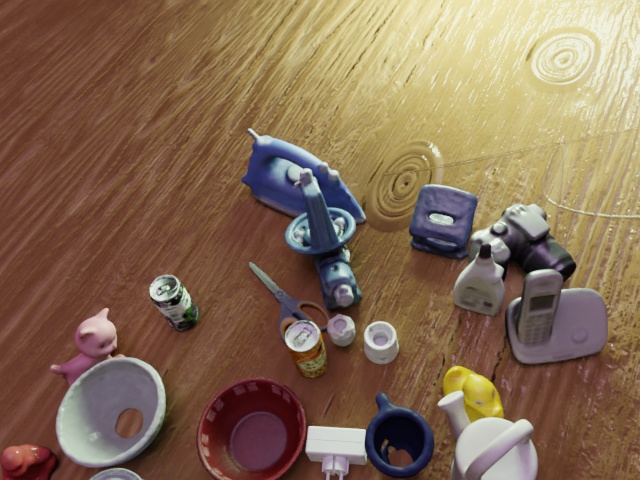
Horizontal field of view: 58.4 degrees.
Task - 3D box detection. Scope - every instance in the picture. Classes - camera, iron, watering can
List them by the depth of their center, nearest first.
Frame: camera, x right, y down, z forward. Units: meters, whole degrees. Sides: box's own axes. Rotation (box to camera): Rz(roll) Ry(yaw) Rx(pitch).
[{"bbox_3d":[0.213,0.273,0.721,0.172,0.194,0.101,28,63,25],"label":"watering can"},{"bbox_3d":[0.339,0.018,0.941,0.143,0.101,0.136,-29,56,-12],"label":"camera"},{"bbox_3d":[-0.030,-0.123,1.073,0.257,0.142,0.119,24,62,23],"label":"iron"}]

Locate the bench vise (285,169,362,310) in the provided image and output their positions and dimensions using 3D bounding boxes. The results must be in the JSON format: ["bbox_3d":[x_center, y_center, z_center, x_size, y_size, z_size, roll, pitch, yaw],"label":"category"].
[{"bbox_3d":[0.018,-0.003,0.932,0.121,0.220,0.206,-33,56,-14],"label":"bench vise"}]

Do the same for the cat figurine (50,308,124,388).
[{"bbox_3d":[-0.375,0.178,0.928,0.128,0.118,0.067,-41,59,-19],"label":"cat figurine"}]

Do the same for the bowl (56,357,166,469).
[{"bbox_3d":[-0.307,0.271,0.877,0.167,0.075,0.167,-4,54,6],"label":"bowl"}]

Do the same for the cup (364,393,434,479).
[{"bbox_3d":[0.105,0.279,0.795,0.092,0.095,0.117,-20,54,-5],"label":"cup"}]

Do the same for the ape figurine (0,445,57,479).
[{"bbox_3d":[-0.437,0.332,0.843,0.078,0.092,0.076,-32,56,-13],"label":"ape figurine"}]

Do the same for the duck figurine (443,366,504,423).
[{"bbox_3d":[0.222,0.220,0.824,0.077,0.086,0.104,-29,56,-12],"label":"duck figurine"}]

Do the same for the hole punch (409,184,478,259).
[{"bbox_3d":[0.216,-0.032,1.001,0.108,0.091,0.101,14,58,18],"label":"hole punch"}]

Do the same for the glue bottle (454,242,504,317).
[{"bbox_3d":[0.249,0.057,0.882,0.078,0.173,0.037,17,59,20],"label":"glue bottle"}]

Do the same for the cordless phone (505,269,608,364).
[{"bbox_3d":[0.349,0.100,0.828,0.147,0.185,0.094,-11,54,1],"label":"cordless phone"}]
